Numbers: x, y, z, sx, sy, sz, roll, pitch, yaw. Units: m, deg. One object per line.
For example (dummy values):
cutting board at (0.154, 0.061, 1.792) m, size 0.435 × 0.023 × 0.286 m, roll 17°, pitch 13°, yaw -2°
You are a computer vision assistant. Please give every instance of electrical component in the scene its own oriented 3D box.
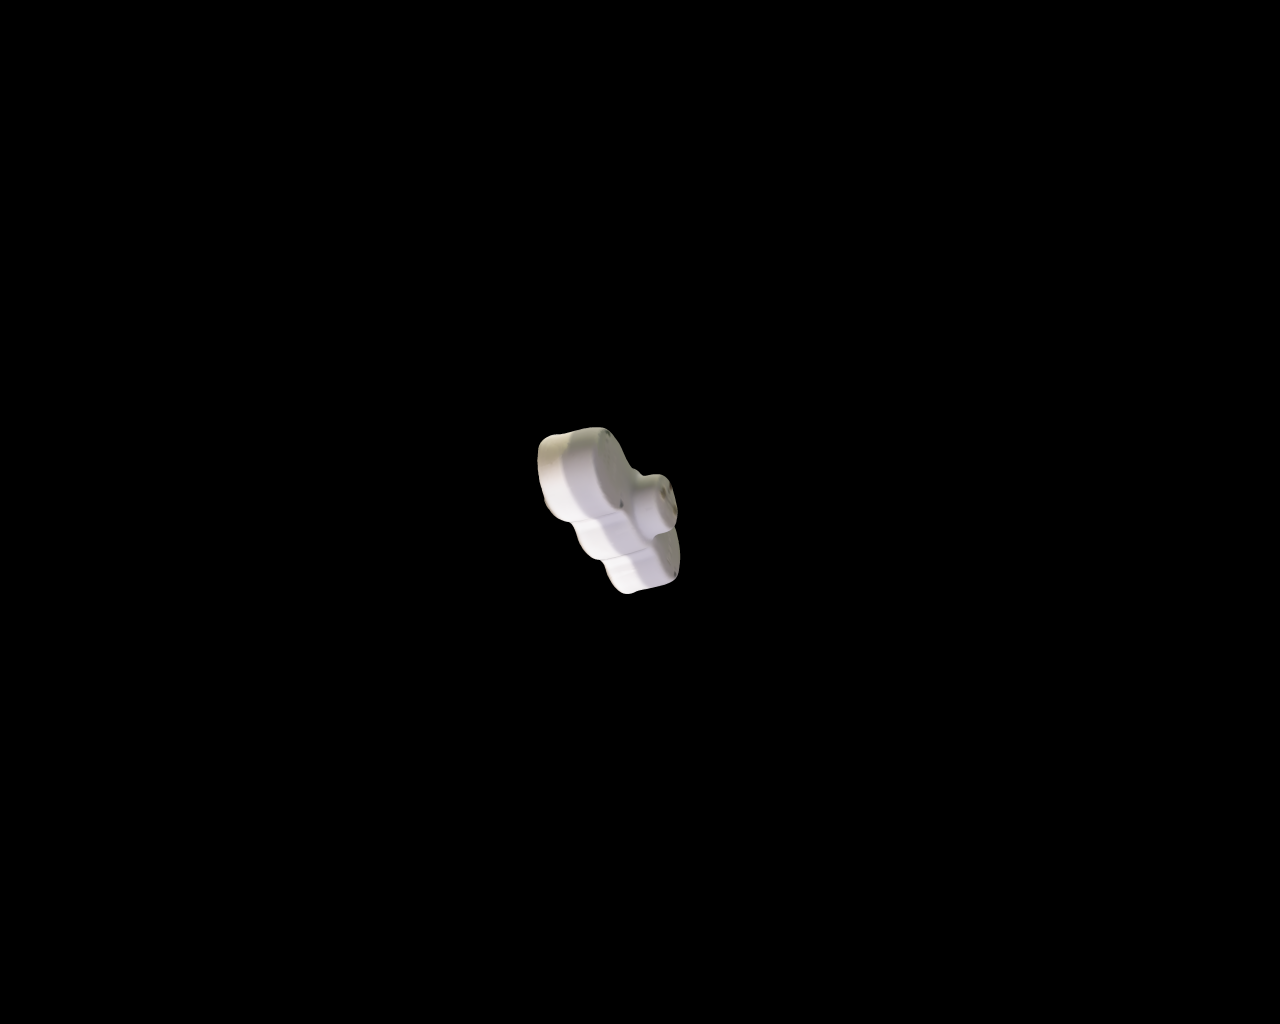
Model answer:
electrical component at (0.001, -0.003, 0.650) m, size 0.074 × 0.052 × 0.138 m, roll -13°, pitch -38°, yaw 18°
